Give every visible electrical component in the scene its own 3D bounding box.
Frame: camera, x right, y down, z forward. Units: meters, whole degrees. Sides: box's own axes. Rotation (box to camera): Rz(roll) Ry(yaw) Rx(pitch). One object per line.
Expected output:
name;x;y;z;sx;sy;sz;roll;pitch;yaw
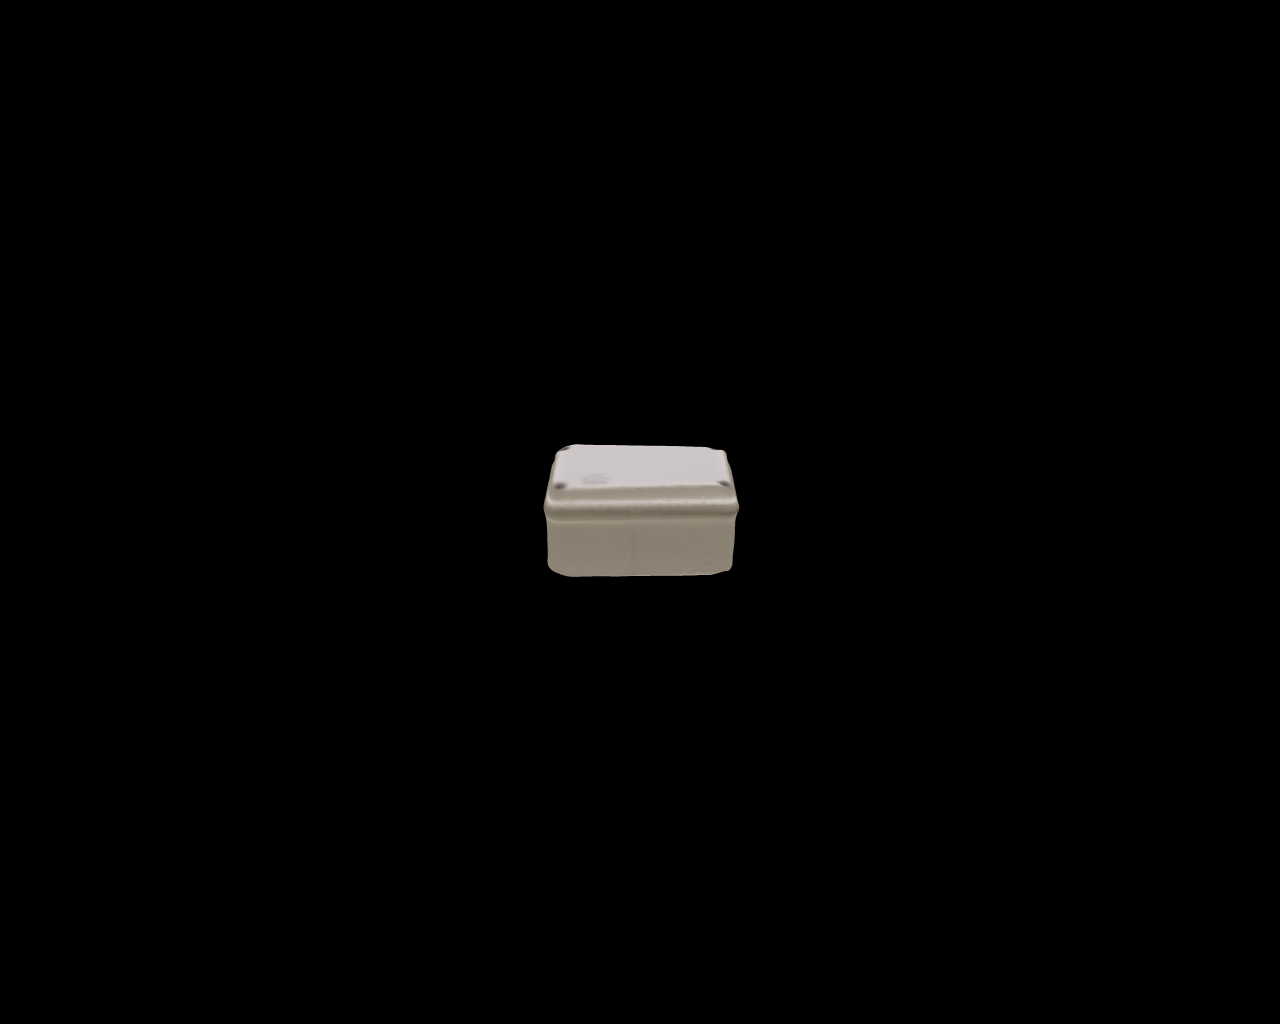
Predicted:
electrical component;0.001;-0.003;0.650;0.113;0.057;0.078;0;24;0
